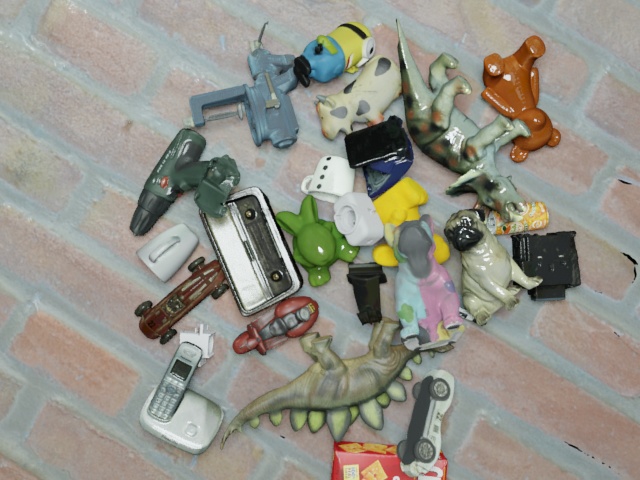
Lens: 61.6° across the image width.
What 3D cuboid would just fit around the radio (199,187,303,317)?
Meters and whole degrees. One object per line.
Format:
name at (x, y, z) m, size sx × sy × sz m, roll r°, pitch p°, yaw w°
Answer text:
radio at (-0.129, 0.020, 1.040) m, size 0.131 × 0.073 × 0.229 m, roll -23°, pitch 89°, yaw 0°

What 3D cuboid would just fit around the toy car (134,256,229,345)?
toy car at (-0.269, 0.117, 1.050) m, size 0.202 × 0.053 × 0.089 m, roll -40°, pitch 85°, yaw 0°

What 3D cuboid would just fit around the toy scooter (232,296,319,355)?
toy scooter at (-0.085, 0.165, 1.004) m, size 0.184 × 0.135 × 0.075 m, roll -28°, pitch 86°, yaw -2°

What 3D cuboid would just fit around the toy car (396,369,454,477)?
toy car at (0.197, 0.335, 0.992) m, size 0.056 × 0.073 × 0.202 m, roll 29°, pitch 60°, yaw -12°

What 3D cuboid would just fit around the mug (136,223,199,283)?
mug at (-0.289, 0.015, 1.030) m, size 0.081 × 0.109 × 0.107 m, roll 44°, pitch 75°, yaw 8°

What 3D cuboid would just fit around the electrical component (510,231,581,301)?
electrical component at (0.437, 0.051, 1.041) m, size 0.115 × 0.058 × 0.134 m, roll -5°, pitch 87°, yaw 2°

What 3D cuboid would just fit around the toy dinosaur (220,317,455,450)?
toy dinosaur at (0.028, 0.270, 1.013) m, size 0.472 × 0.105 × 0.198 m, roll -14°, pitch 88°, yaw -1°

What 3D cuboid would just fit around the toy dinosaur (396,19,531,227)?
toy dinosaur at (0.239, -0.202, 0.998) m, size 0.405 × 0.131 × 0.192 m, roll 46°, pitch 121°, yaw 5°

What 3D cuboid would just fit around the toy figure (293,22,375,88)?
toy figure at (0.028, -0.357, 1.024) m, size 0.180 × 0.082 × 0.089 m, roll -30°, pitch 96°, yaw -24°

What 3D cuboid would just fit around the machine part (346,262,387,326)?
machine part at (0.091, 0.096, 1.023) m, size 0.084 × 0.039 × 0.139 m, roll 5°, pitch 49°, yaw -4°

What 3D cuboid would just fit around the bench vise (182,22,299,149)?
bench vise at (-0.148, -0.270, 1.025) m, size 0.241 × 0.129 × 0.223 m, roll -15°, pitch 94°, yaw -10°

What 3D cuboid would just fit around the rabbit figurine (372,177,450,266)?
rabbit figurine at (0.165, -0.013, 1.016) m, size 0.162 × 0.122 × 0.173 m, roll -41°, pitch 89°, yaw 4°

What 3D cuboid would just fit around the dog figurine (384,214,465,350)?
dog figurine at (0.175, 0.067, 0.938) m, size 0.109 × 0.191 × 0.219 m, roll -12°, pitch 65°, yaw 9°

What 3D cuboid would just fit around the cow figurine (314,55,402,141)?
cow figurine at (0.075, -0.273, 1.044) m, size 0.127 × 0.085 × 0.195 m, roll 41°, pitch 91°, yaw -4°

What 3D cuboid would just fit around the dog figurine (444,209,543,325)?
dog figurine at (0.285, 0.045, 0.998) m, size 0.121 × 0.172 × 0.190 m, roll -31°, pitch 79°, yaw -41°

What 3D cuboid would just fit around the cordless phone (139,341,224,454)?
cordless phone at (-0.240, 0.292, 1.013) m, size 0.147 × 0.089 × 0.184 m, roll 26°, pitch 96°, yaw 2°

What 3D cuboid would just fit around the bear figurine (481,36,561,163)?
bear figurine at (0.386, -0.259, 1.020) m, size 0.120 × 0.132 × 0.196 m, roll -21°, pitch 82°, yaw 3°

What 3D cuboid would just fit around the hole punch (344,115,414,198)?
hole punch at (0.115, -0.152, 0.990) m, size 0.116 × 0.142 × 0.092 m, roll -19°, pitch 128°, yaw 14°

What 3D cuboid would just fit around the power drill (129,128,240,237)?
power drill at (-0.253, -0.094, 1.005) m, size 0.086 × 0.208 × 0.232 m, roll 32°, pitch 77°, yaw -41°

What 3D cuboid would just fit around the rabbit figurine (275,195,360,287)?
rabbit figurine at (-0.002, -0.003, 0.990) m, size 0.121 × 0.170 × 0.159 m, roll -31°, pitch 88°, yaw 0°
